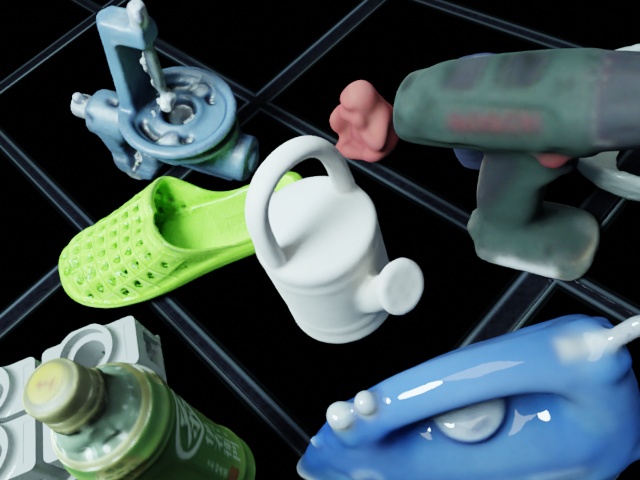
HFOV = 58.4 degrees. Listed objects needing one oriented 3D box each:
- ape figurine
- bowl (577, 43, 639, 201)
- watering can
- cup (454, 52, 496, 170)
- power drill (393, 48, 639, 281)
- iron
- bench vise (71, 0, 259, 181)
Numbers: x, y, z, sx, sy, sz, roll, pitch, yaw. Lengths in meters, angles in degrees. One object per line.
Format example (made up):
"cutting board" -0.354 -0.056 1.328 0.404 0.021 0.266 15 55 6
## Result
"ape figurine" 0.044 -0.125 0.586 0.076 0.092 0.077 -23 54 0
"bowl" 0.292 -0.091 0.501 0.167 0.075 0.167 -8 55 11
"watering can" 0.006 0.000 0.450 0.172 0.194 0.101 12 61 23
"cup" 0.166 -0.117 0.543 0.117 0.095 0.091 -14 54 7
"power drill" 0.173 -0.056 0.430 0.228 0.209 0.076 14 62 24
"iron" 0.091 0.112 0.382 0.258 0.142 0.118 -16 54 5
"bench vise" -0.186 -0.139 0.584 0.207 0.220 0.121 -6 56 13
